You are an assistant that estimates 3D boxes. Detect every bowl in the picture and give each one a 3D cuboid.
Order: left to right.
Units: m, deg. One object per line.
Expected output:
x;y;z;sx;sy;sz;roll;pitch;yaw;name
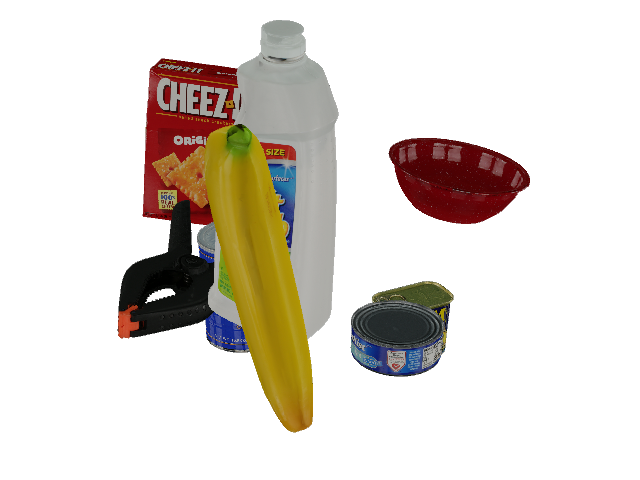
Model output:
0.152;-0.063;1.210;0.162;0.055;0.162;8;25;-4;bowl

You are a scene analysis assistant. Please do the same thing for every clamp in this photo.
-0.129;0.028;1.017;0.165;0.036;0.209;26;37;28;clamp

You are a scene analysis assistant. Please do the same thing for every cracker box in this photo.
-0.154;-0.128;1.460;0.164;0.214;0.072;8;23;4;cracker box

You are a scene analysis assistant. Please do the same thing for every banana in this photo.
-0.036;0.014;0.589;0.037;0.198;0.069;-10;31;3;banana

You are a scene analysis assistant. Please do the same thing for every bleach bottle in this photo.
-0.036;-0.044;0.798;0.103;0.251;0.068;23;40;26;bleach bottle

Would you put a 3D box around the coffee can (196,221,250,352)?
-0.098;0.054;1.335;0.103;0.140;0.103;-2;25;1;coffee can

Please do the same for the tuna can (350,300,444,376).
0.070;0.090;0.984;0.086;0.034;0.086;1;25;-1;tuna can

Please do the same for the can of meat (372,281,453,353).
0.113;0.107;1.341;0.101;0.084;0.058;-12;30;-27;can of meat
